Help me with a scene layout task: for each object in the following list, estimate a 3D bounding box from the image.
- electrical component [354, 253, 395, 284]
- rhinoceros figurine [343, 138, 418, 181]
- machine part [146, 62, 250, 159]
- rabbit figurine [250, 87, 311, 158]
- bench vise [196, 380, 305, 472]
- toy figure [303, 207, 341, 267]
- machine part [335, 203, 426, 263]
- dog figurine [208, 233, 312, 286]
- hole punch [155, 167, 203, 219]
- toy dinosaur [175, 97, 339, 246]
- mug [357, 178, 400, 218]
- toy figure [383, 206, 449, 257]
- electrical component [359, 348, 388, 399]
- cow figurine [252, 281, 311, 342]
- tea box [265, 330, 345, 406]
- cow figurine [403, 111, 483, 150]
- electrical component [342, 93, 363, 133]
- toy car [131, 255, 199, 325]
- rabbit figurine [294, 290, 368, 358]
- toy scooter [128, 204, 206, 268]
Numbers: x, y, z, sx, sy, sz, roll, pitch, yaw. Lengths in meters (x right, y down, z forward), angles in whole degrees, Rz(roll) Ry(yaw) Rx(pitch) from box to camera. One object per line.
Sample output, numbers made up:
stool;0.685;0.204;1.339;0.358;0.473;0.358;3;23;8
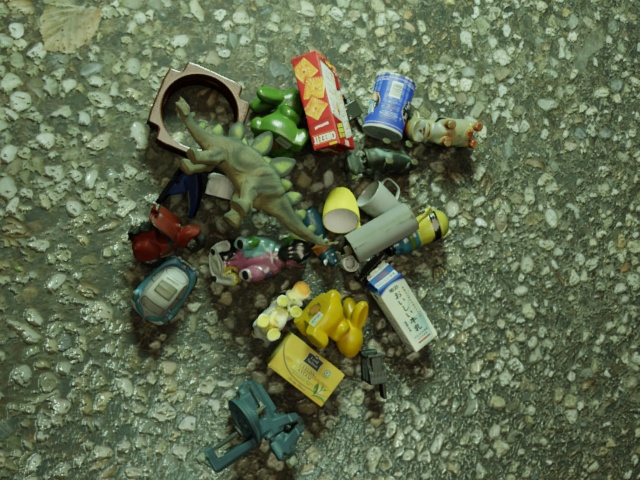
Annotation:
electrical component;0.134;0.073;1.355;0.102;0.045;0.078;-50;128;-7
rhinoceros figurine;0.150;-0.196;1.334;0.190;0.112;0.073;-5;74;-25
machine part;-0.278;-0.286;1.239;0.201;0.087;0.201;22;83;-13
rabbit figurine;-0.092;-0.293;1.284;0.159;0.121;0.170;29;61;-12
bench vise;-0.162;0.452;1.226;0.240;0.129;0.223;-28;88;-30
toy figure;-0.001;-0.005;1.316;0.064;0.058;0.154;-25;98;-10
machine part;0.147;-0.016;1.287;0.243;0.079;0.079;-30;96;-4
dog figurine;-0.128;0.038;1.267;0.219;0.192;0.108;-9;88;-48
hole punch;-0.299;-0.114;1.211;0.092;0.142;0.115;32;96;-9
toy dinosaur;-0.139;-0.124;1.174;0.471;0.105;0.198;51;59;-18
mug;0.162;-0.094;1.350;0.107;0.081;0.109;41;73;-21
toy figure;0.242;-0.016;1.362;0.180;0.082;0.089;-32;92;-14
electrical component;0.134;0.334;1.335;0.048;0.075;0.119;-5;93;-14
cow figurine;-0.092;0.171;1.282;0.068;0.098;0.167;48;61;-3
tea box;-0.038;0.307;1.295;0.169;0.068;0.098;38;82;-9
cow figurine;0.301;-0.279;1.369;0.195;0.127;0.085;-4;108;-29
electrical component;0.072;-0.320;1.356;0.063;0.021;0.094;-30;96;-12
toy car;-0.346;0.115;1.208;0.109;0.103;0.161;41;82;-11
rabbit figurine;0.044;0.209;1.310;0.173;0.122;0.162;48;70;-23
toy scooter;-0.353;-0.014;1.175;0.184;0.075;0.135;-17;129;21
